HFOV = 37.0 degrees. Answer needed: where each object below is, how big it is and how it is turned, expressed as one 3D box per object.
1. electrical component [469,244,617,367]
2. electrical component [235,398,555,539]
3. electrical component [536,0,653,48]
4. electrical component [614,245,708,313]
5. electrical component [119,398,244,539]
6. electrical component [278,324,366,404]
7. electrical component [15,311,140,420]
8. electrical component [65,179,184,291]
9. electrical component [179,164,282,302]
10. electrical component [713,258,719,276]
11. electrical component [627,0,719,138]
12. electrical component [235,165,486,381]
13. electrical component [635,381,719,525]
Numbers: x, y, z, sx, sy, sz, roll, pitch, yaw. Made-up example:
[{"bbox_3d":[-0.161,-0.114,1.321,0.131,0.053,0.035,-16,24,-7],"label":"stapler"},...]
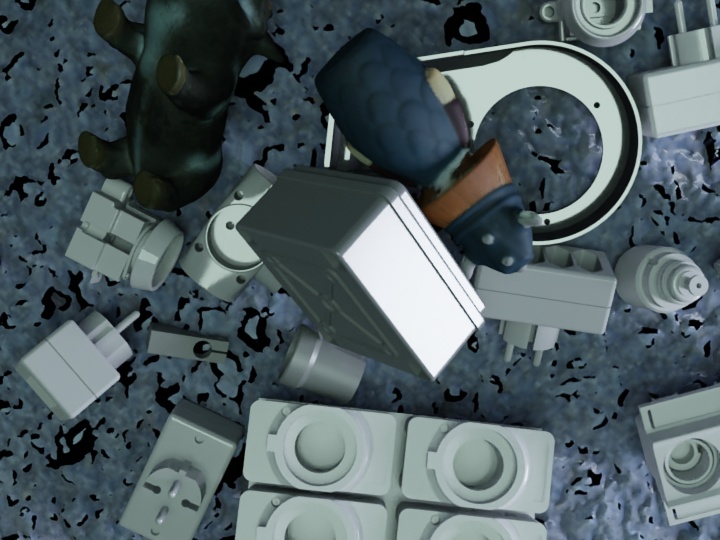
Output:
[{"bbox_3d":[0.108,0.025,0.669,0.083,0.047,0.075,8,112,0],"label":"electrical component"},{"bbox_3d":[0.021,0.142,0.670,0.186,0.060,0.105,6,83,1],"label":"electrical component"},{"bbox_3d":[0.140,-0.155,0.631,0.066,0.055,0.048,-5,100,3],"label":"electrical component"},{"bbox_3d":[0.185,0.006,0.650,0.040,0.078,0.040,-1,94,-12],"label":"electrical component"},{"bbox_3d":[-0.116,0.136,0.679,0.047,0.075,0.083,26,99,-3],"label":"electrical component"},{"bbox_3d":[-0.024,0.061,0.682,0.046,0.040,0.040,23,100,-8],"label":"electrical component"},{"bbox_3d":[-0.170,0.052,0.676,0.077,0.066,0.047,-42,97,-21],"label":"electrical component"},{"bbox_3d":[-0.144,-0.017,0.669,0.055,0.048,0.066,27,100,5],"label":"electrical component"},{"bbox_3d":[-0.058,-0.012,0.668,0.079,0.044,0.077,38,99,-6],"label":"electrical component"},{"bbox_3d":[0.253,-0.002,0.656,0.055,0.055,0.047,44,94,-6],"label":"electrical component"},{"bbox_3d":[0.204,-0.125,0.639,0.083,0.047,0.075,-12,99,4],"label":"electrical component"},{"bbox_3d":[0.000,0.000,0.611,0.056,0.109,0.108,-49,123,-18],"label":"electrical component"},{"bbox_3d":[0.239,0.102,0.669,0.121,0.063,0.078,-16,99,4],"label":"electrical component"}]
